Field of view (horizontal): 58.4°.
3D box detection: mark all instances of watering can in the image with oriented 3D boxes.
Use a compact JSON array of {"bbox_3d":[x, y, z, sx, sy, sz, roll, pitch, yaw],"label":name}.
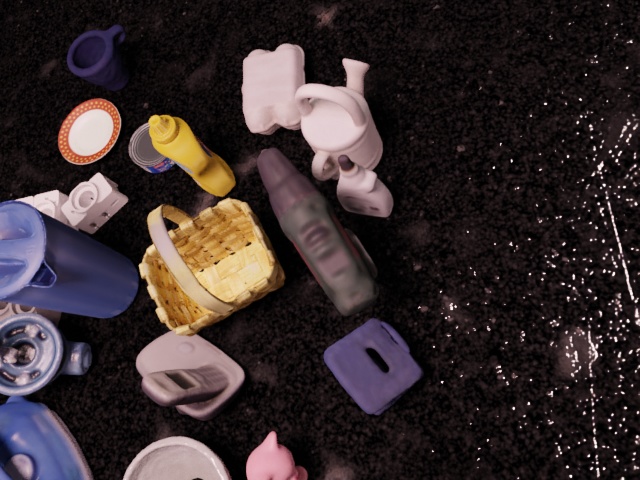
[{"bbox_3d":[0.025,-0.174,0.818,0.100,0.194,0.173,-5,72,15],"label":"watering can"}]

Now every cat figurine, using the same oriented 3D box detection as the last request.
[{"bbox_3d":[-0.071,0.313,0.737,0.067,0.118,0.128,33,85,22],"label":"cat figurine"}]

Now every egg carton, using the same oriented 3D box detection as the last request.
[{"bbox_3d":[-0.073,-0.246,0.935,0.107,0.069,0.150,-8,72,13],"label":"egg carton"}]

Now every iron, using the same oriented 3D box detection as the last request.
[{"bbox_3d":[-0.423,0.337,0.816,0.257,0.142,0.119,39,87,22],"label":"iron"}]

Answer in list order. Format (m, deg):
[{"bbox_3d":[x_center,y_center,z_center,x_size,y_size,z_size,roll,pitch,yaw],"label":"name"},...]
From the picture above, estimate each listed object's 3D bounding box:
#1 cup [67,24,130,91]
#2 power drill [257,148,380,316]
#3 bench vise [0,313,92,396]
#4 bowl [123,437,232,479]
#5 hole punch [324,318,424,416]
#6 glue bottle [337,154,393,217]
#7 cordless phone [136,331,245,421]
[{"bbox_3d":[-0.379,-0.323,1.030,0.118,0.095,0.091,-46,67,-1],"label":"cup"},{"bbox_3d":[0.007,0.003,0.761,0.075,0.209,0.229,-34,68,4],"label":"power drill"},{"bbox_3d":[-0.480,0.176,0.838,0.207,0.220,0.121,-19,69,10],"label":"bench vise"},{"bbox_3d":[-0.183,0.354,0.779,0.167,0.075,0.167,-4,72,14],"label":"bowl"},{"bbox_3d":[0.072,0.163,0.757,0.101,0.091,0.108,-42,67,0],"label":"hole punch"},{"bbox_3d":[0.052,-0.078,0.792,0.078,0.173,0.037,12,77,19],"label":"glue bottle"},{"bbox_3d":[-0.198,0.178,0.777,0.147,0.185,0.094,28,83,22],"label":"cordless phone"}]
